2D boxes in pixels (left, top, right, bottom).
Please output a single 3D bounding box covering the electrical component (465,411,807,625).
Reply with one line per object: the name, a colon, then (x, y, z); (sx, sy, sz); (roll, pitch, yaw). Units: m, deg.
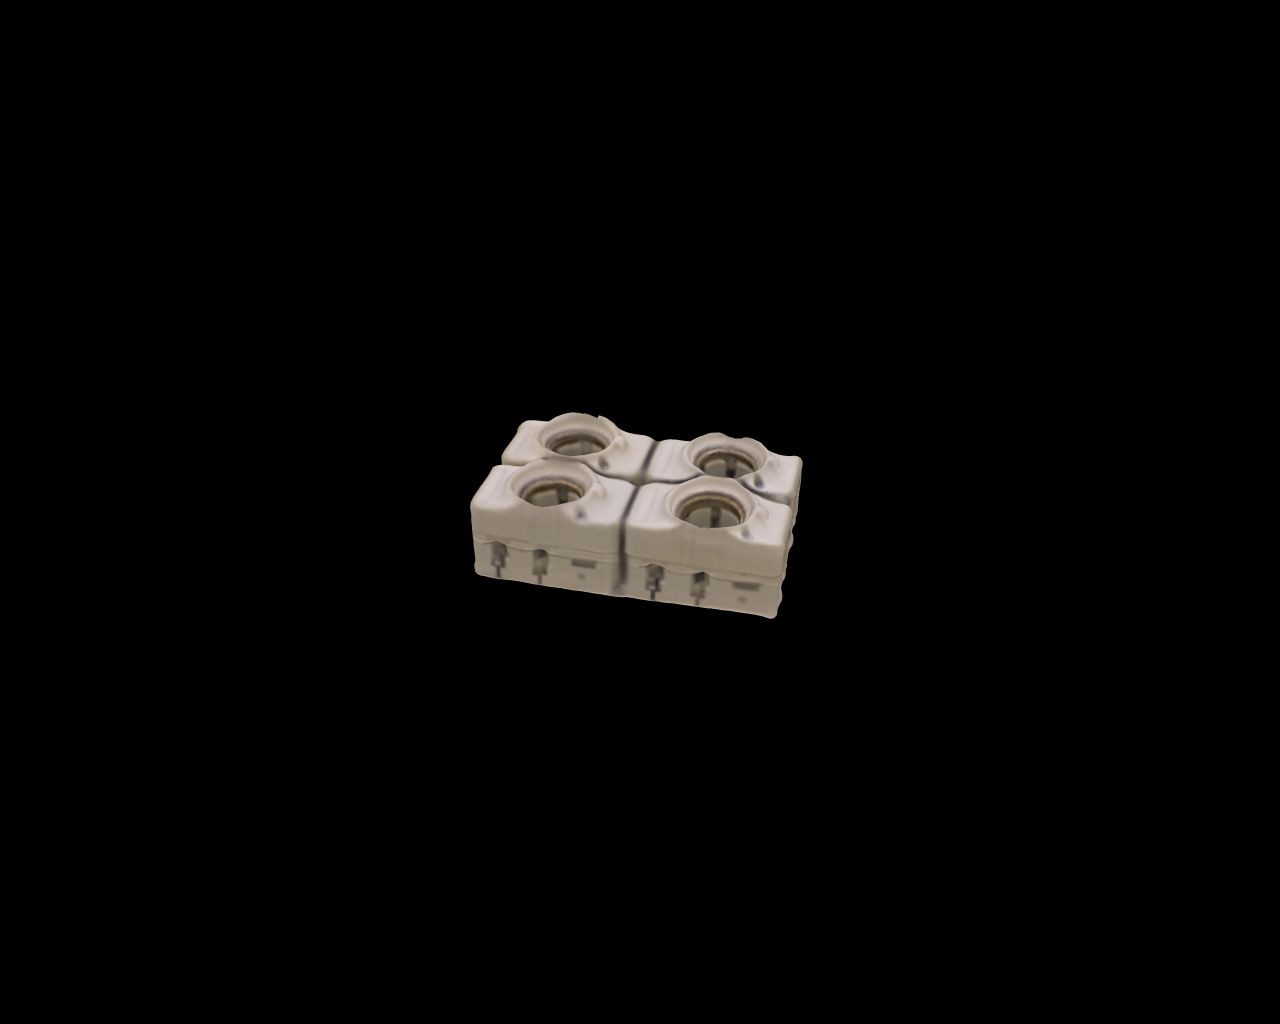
electrical component: (0.001, -0.003, 0.650); (0.186, 0.060, 0.106); (8, 36, 11)
